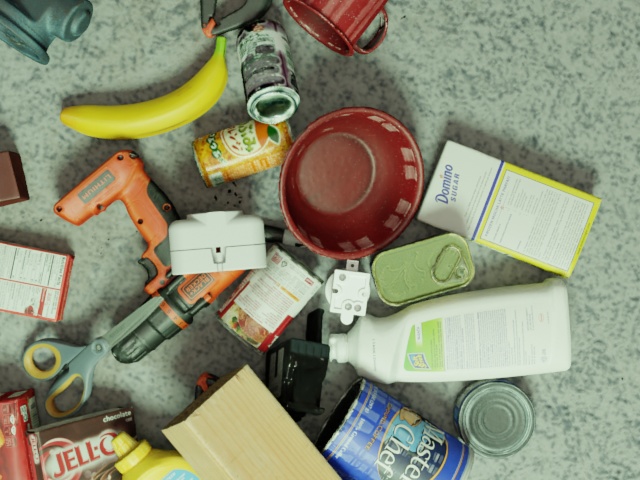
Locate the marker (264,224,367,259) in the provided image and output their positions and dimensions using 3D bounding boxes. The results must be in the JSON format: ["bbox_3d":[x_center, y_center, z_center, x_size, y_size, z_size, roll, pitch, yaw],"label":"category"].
[{"bbox_3d":[-0.008,0.001,1.149,0.121,0.020,0.020,10,91,-1],"label":"marker"}]

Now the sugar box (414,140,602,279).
[{"bbox_3d":[0.199,-0.033,1.141,0.176,0.048,0.093,22,90,2],"label":"sugar box"}]

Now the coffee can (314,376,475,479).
[{"bbox_3d":[0.074,0.223,1.112,0.140,0.103,0.103,33,90,-3],"label":"coffee can"}]

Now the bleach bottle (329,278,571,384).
[{"bbox_3d":[0.134,0.099,1.134,0.251,0.068,0.102,-4,91,1],"label":"bleach bottle"}]

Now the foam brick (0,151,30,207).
[{"bbox_3d":[-0.353,-0.060,1.125,0.078,0.051,0.053,-13,90,-1],"label":"foam brick"}]

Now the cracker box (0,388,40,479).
[{"bbox_3d":[-0.399,0.255,1.120,0.213,0.072,0.164,-8,90,0],"label":"cracker box"}]

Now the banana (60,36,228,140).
[{"bbox_3d":[-0.176,-0.145,1.137,0.198,0.037,0.069,-25,76,-1],"label":"banana"}]

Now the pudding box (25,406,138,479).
[{"bbox_3d":[-0.244,0.229,1.112,0.113,0.039,0.090,-11,93,-40],"label":"pudding box"}]

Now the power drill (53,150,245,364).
[{"bbox_3d":[-0.192,0.013,1.128,0.184,0.057,0.187,-42,94,-4],"label":"power drill"}]

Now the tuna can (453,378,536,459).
[{"bbox_3d":[0.188,0.192,1.149,0.086,0.034,0.086,0,91,-1],"label":"tuna can"}]

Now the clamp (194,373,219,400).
[{"bbox_3d":[-0.064,0.231,1.144,0.164,0.036,0.210,-24,95,-2],"label":"clamp"}]

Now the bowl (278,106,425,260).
[{"bbox_3d":[0.026,-0.064,1.115,0.162,0.055,0.162,-6,108,-18],"label":"bowl"}]

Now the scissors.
[{"bbox_3d":[-0.245,0.103,1.113,0.096,0.016,0.202,40,113,10],"label":"scissors"}]

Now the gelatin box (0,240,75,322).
[{"bbox_3d":[-0.313,0.043,1.139,0.089,0.030,0.073,11,90,-2],"label":"gelatin box"}]

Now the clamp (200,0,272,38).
[{"bbox_3d":[-0.080,-0.296,1.133,0.120,0.039,0.171,43,90,0],"label":"clamp"}]

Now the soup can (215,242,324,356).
[{"bbox_3d":[-0.053,0.062,1.125,0.068,0.068,0.102,40,89,-2],"label":"soup can"}]

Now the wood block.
[{"bbox_3d":[-0.052,0.236,1.067,0.090,0.090,0.206,-40,92,-27],"label":"wood block"}]

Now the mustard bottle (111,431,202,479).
[{"bbox_3d":[-0.149,0.276,1.101,0.096,0.058,0.191,-39,93,-5],"label":"mustard bottle"}]

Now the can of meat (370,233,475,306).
[{"bbox_3d":[0.104,0.029,1.120,0.102,0.084,0.057,-16,91,-1],"label":"can of meat"}]

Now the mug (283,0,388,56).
[{"bbox_3d":[0.029,-0.246,1.118,0.117,0.093,0.081,41,84,-32],"label":"mug"}]
